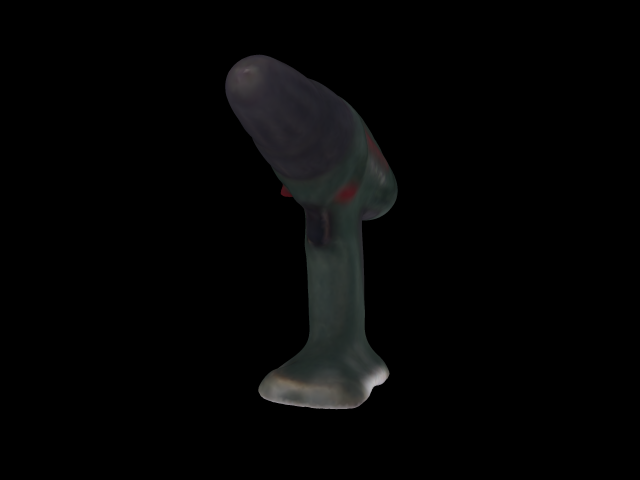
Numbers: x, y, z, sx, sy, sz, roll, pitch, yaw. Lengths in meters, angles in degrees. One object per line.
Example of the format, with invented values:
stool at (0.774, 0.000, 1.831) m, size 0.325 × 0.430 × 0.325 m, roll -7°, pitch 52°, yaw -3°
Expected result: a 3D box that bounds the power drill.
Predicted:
power drill at (0.004, 0.001, 0.400) m, size 0.075 × 0.208 × 0.230 m, roll 1°, pitch 2°, yaw 20°
